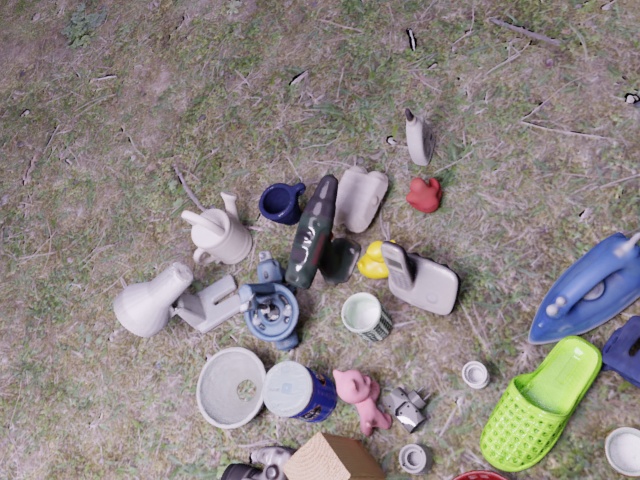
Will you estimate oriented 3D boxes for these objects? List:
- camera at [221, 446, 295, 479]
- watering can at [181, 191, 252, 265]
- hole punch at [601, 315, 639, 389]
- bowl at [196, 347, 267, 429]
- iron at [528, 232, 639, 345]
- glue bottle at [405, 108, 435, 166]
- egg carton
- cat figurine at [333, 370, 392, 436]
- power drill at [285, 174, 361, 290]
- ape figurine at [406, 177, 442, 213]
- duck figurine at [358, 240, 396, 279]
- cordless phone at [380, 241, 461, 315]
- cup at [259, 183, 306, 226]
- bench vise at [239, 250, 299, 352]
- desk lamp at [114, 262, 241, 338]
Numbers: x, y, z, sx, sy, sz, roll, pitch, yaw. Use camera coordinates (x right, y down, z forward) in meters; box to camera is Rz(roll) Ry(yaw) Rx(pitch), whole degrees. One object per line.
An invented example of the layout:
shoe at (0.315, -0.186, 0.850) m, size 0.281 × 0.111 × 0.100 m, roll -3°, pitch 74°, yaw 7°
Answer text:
camera at (-0.123, 0.465, 1.110) m, size 0.136 × 0.101 × 0.143 m, roll 8°, pitch 72°, yaw 25°
watering can at (-0.242, -0.029, 1.315) m, size 0.100 × 0.195 × 0.173 m, roll 0°, pitch 69°, yaw 23°
hole punch at (0.534, 0.188, 0.956) m, size 0.100 × 0.091 × 0.109 m, roll 35°, pitch 85°, yaw 31°
bowl at (-0.172, 0.315, 1.210) m, size 0.167 × 0.075 × 0.167 m, roll -9°, pitch 66°, yaw 20°
iron at (0.463, 0.086, 1.000) m, size 0.258 × 0.142 × 0.118 m, roll -41°, pitch 59°, yaw 2°
glue bottle at (0.207, -0.230, 1.223) m, size 0.037 × 0.174 × 0.078 m, roll 11°, pitch 73°, yaw 27°
egg carton at (0.085, -0.091, 1.276) m, size 0.107 × 0.070 × 0.150 m, roll 19°, pitch 77°, yaw 28°
cat figurine at (0.075, 0.301, 1.086) m, size 0.067 × 0.118 × 0.127 m, roll -28°, pitch 61°, yaw 10°
power drill at (0.011, 0.004, 1.186) m, size 0.075 × 0.209 × 0.230 m, roll 16°, pitch 76°, yaw 28°
ape figurine at (0.217, -0.102, 1.212) m, size 0.077 × 0.092 × 0.076 m, roll -17°, pitch 63°, yaw 16°
duck figurine at (0.123, 0.033, 1.198) m, size 0.104 × 0.086 × 0.077 m, roll -26°, pitch 61°, yaw 11°
cordless phone at (0.189, 0.066, 1.098) m, size 0.147 × 0.185 × 0.094 m, roll 18°, pitch 77°, yaw 28°
cup at (-0.071, -0.081, 1.323) m, size 0.117 × 0.095 × 0.091 m, roll -35°, pitch 60°, yaw 6°
bench vise at (-0.123, 0.116, 1.188) m, size 0.121 × 0.220 × 0.207 m, roll -34°, pitch 60°, yaw 7°
desk lamp at (-0.312, 0.131, 1.265) m, size 0.203 × 0.214 × 0.117 m, roll -32°, pitch 60°, yaw 8°
